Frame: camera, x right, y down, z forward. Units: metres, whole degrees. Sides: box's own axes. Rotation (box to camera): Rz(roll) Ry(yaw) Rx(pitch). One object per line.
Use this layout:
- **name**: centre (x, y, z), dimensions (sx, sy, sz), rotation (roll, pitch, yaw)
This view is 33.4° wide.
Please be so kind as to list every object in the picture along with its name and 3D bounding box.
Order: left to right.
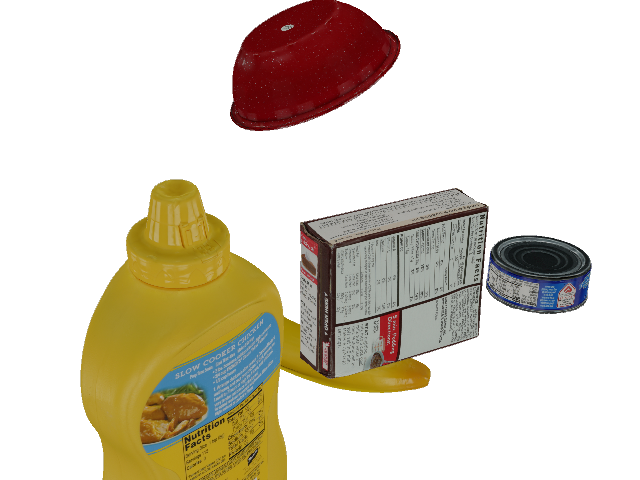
- **mustard bottle**: centre (-0.057, 0.061, 0.459), dimensions (0.058, 0.192, 0.096), rotation (28, 42, 35)
- **bowl**: centre (-0.016, -0.161, 0.918), dimensions (0.162, 0.055, 0.162), rotation (-21, 30, 12)
- **banana**: centre (-0.009, 0.078, 0.823), dimensions (0.069, 0.037, 0.198), rotation (-29, 37, -36)
- **pudding box**: centre (0.043, 0.024, 0.629), dimensions (0.113, 0.090, 0.039), rotation (-14, 27, -29)
- **tuna can**: centre (0.184, 0.027, 0.901), dimensions (0.086, 0.034, 0.086), rotation (2, 25, -1)
